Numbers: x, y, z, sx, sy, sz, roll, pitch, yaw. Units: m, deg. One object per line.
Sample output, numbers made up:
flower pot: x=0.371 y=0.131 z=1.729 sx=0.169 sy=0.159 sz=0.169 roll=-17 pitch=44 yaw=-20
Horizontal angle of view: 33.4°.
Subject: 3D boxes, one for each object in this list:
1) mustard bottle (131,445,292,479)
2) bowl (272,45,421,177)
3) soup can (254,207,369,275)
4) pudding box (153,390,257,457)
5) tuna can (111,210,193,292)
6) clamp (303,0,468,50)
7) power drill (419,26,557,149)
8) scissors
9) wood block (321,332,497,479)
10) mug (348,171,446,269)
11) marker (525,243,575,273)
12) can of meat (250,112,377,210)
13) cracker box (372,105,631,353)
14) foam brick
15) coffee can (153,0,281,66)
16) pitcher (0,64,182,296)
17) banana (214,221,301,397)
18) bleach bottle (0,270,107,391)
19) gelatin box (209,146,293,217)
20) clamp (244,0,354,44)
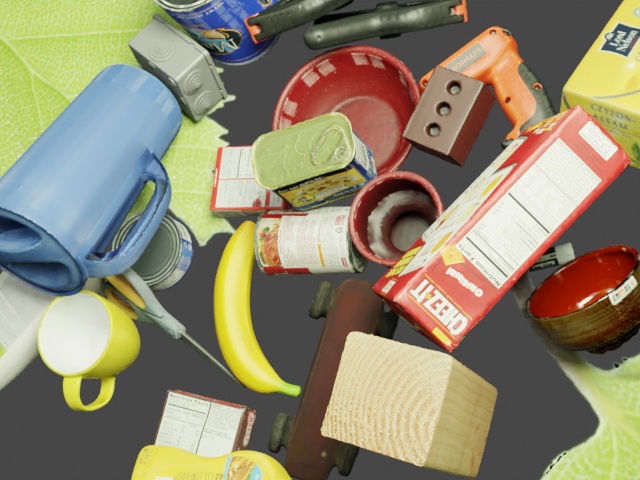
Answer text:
mustard bottle: x=-0.083 y=0.247 z=1.004 sx=0.192 sy=0.058 sz=0.096 roll=-1 pitch=69 yaw=17
bowl: x=0.034 y=-0.117 z=1.103 sx=0.162 sy=0.055 sz=0.162 roll=-6 pitch=74 yaw=19
soup can: x=-0.007 y=0.001 z=1.080 sx=0.102 sy=0.068 sz=0.068 roll=-2 pitch=75 yaw=20
pudding box: x=-0.123 y=0.215 z=1.080 sx=0.090 sy=0.039 sz=0.113 roll=11 pitch=78 yaw=22
tuna can: x=-0.182 y=0.012 z=1.160 sx=0.086 sy=0.033 sz=0.086 roll=-5 pitch=74 yaw=19
clamp: x=0.063 y=-0.224 z=1.098 sx=0.172 sy=0.120 sz=0.039 roll=-8 pitch=113 yaw=17
power drill: x=0.179 y=-0.101 z=1.046 sx=0.184 sy=0.057 sz=0.188 roll=-36 pitch=69 yaw=4
scissors: x=-0.164 y=0.094 z=1.132 sx=0.202 sy=0.096 sz=0.016 roll=46 pitch=60 yaw=-2
wood block: x=0.085 y=0.148 z=0.929 sx=0.091 sy=0.206 sz=0.090 roll=12 pitch=80 yaw=23
mug: x=0.092 y=-0.005 z=1.036 sx=0.117 sy=0.081 sz=0.093 roll=35 pitch=89 yaw=25
marker: x=0.184 y=0.026 z=1.028 sx=0.121 sy=0.020 sz=0.020 roll=-15 pitch=71 yaw=16
can of meat: x=-0.003 y=-0.072 z=1.027 sx=0.102 sy=0.083 sz=0.057 roll=-17 pitch=70 yaw=16
cracker box: x=0.148 y=-0.008 z=0.905 sx=0.072 sy=0.164 sz=0.213 roll=43 pitch=89 yaw=-2
foam brick: x=0.123 y=-0.117 z=1.011 sx=0.053 sy=0.051 sz=0.078 roll=25 pitch=90 yaw=25
coffee can: x=-0.111 y=-0.262 z=1.151 sx=0.103 sy=0.140 sz=0.103 roll=-5 pitch=73 yaw=19
pitcher: x=-0.235 y=-0.067 z=1.113 sx=0.145 sy=0.149 sz=0.242 roll=-23 pitch=30 yaw=51
banana: x=-0.076 y=0.078 z=1.104 sx=0.069 sy=0.037 sz=0.198 roll=-14 pitch=72 yaw=-7
bleach bottle: x=-0.348 y=0.095 z=1.185 sx=0.251 sy=0.068 sz=0.103 roll=-45 pitch=66 yaw=6
gelatin box: x=-0.069 y=-0.063 z=1.141 sx=0.089 sy=0.030 sz=0.073 roll=0 pitch=74 yaw=20
clamp: x=0.022 y=-0.264 z=1.106 sx=0.210 sy=0.164 sz=0.036 roll=-23 pitch=110 yaw=13
